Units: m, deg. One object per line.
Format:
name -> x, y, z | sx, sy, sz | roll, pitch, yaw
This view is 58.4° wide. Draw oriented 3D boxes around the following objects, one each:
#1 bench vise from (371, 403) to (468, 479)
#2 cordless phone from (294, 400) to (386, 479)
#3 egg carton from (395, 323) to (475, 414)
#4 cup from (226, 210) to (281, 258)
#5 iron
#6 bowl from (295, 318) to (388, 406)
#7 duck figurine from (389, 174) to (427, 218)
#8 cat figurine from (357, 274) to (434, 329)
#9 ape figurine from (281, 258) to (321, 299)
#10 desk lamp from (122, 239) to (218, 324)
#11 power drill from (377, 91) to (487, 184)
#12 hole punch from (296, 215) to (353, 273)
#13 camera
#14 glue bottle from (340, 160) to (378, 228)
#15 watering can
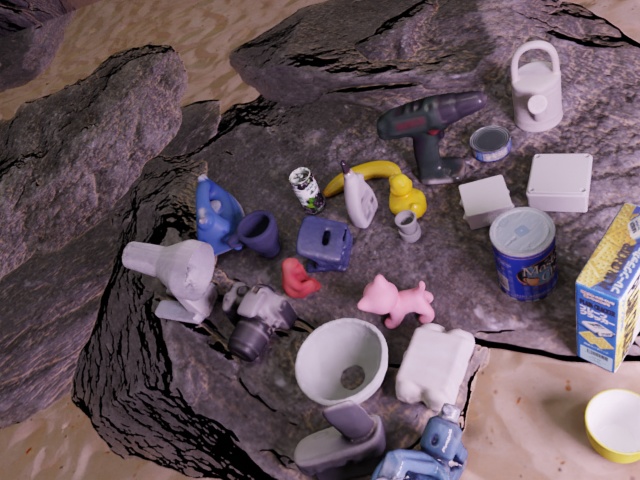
bench vise -> 0.125, 0.310, 0.788 | 0.121, 0.220, 0.207 | -2, 51, 24
cordless phone -> 0.017, 0.295, 0.875 | 0.147, 0.185, 0.094 | -22, 46, 6
egg carton -> 0.190, 0.210, 0.949 | 0.107, 0.070, 0.150 | 9, 56, 30
cup -> -0.138, 0.002, 1.261 | 0.118, 0.095, 0.091 | -29, 46, 0
iron -> -0.255, -0.077, 1.351 | 0.118, 0.142, 0.258 | -23, 46, 6
bowl -> 0.045, 0.225, 1.000 | 0.167, 0.075, 0.167 | -13, 48, 15
duck figurine -> 0.178, -0.098, 1.208 | 0.077, 0.086, 0.104 | -30, 46, -1
cat figurine -> 0.134, 0.104, 1.032 | 0.127, 0.118, 0.067 | -14, 47, 14
ape figurine -> -0.049, 0.072, 1.162 | 0.076, 0.092, 0.077 | -21, 46, 7
desk lamp -> -0.296, 0.082, 1.183 | 0.202, 0.214, 0.118 | 2, 53, 27
power drill -> 0.242, -0.214, 1.192 | 0.229, 0.209, 0.075 | -1, 52, 24
hole punch -> 0.011, 0.004, 1.193 | 0.101, 0.091, 0.108 | -5, 50, 21
camera -> -0.140, 0.158, 1.124 | 0.142, 0.101, 0.137 | 11, 57, 32
glue bottle -> 0.074, -0.105, 1.200 | 0.037, 0.174, 0.078 | 11, 57, 32
watering can -> 0.455, -0.325, 1.199 | 0.101, 0.195, 0.172 | -21, 46, 7
